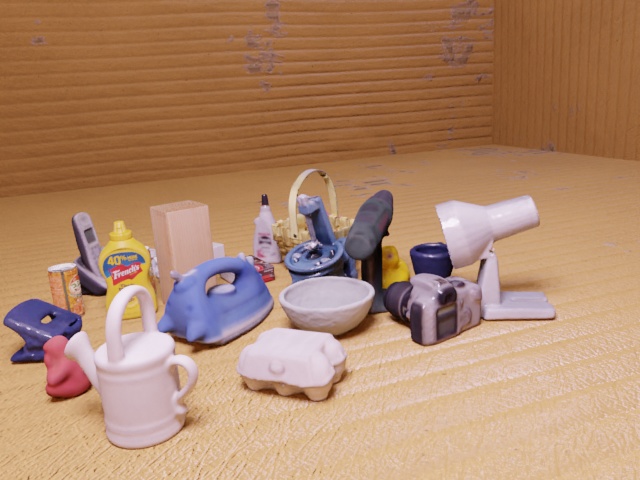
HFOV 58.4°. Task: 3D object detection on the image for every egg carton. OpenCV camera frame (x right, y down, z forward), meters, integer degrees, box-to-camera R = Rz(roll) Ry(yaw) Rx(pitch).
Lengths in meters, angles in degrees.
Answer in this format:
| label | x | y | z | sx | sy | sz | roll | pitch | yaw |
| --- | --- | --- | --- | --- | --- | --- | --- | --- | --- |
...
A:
| label | x | y | z | sx | sy | sz | roll | pitch | yaw |
| --- | --- | --- | --- | --- | --- | --- | --- | --- | --- |
| egg carton | -0.041 | 0.178 | 0.828 | 0.150 | 0.069 | 0.107 | 3 | 16 | 22 |

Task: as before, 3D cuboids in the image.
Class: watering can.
| label | x | y | z | sx | sy | sz | roll | pitch | yaw |
| --- | --- | --- | --- | --- | --- | --- | --- | --- | --- |
| watering can | -0.240 | 0.153 | 0.726 | 0.173 | 0.194 | 0.101 | -5 | 15 | -5 |

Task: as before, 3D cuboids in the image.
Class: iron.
| label | x | y | z | sx | sy | sz | roll | pitch | yaw |
| --- | --- | --- | --- | --- | --- | --- | --- | --- | --- |
| iron | -0.174 | 0.091 | 1.042 | 0.118 | 0.141 | 0.259 | 6 | 18 | 33 |

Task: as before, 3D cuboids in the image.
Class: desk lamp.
| label | x | y | z | sx | sy | sz | roll | pitch | yaw |
| --- | --- | --- | --- | --- | --- | --- | --- | --- | --- |
| desk lamp | 0.309 | 0.028 | 1.026 | 0.203 | 0.214 | 0.118 | -2 | 15 | 7 |

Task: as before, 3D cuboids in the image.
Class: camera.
| label | x | y | z | sx | sy | sz | roll | pitch | yaw |
| --- | --- | --- | --- | --- | --- | --- | --- | --- | --- |
| camera | 0.187 | 0.102 | 0.995 | 0.143 | 0.101 | 0.136 | -14 | 18 | -33 |

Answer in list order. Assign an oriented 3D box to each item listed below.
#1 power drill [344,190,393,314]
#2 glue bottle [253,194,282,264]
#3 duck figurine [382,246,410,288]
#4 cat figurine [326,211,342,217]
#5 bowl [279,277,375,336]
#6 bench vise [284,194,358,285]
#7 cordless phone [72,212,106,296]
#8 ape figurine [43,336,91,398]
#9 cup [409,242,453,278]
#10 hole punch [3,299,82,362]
| label | x | y | z | sx | sy | sz | roll | pitch | yaw |
| --- | --- | --- | --- | --- | --- | --- | --- | --- | --- |
| power drill | 0.104 | 0.023 | 1.100 | 0.075 | 0.208 | 0.230 | 1 | 16 | 18 |
| glue bottle | -0.132 | -0.029 | 1.416 | 0.078 | 0.173 | 0.037 | 1 | 16 | 17 |
| duck figurine | 0.149 | 0.053 | 1.216 | 0.077 | 0.086 | 0.105 | 9 | 19 | 38 |
| cat figurine | -0.002 | -0.024 | 1.477 | 0.128 | 0.118 | 0.067 | -4 | 15 | 0 |
| bowl | 0.014 | 0.124 | 1.006 | 0.167 | 0.075 | 0.167 | -3 | 15 | 1 |
| bench vise | 0.000 | 0.004 | 1.175 | 0.121 | 0.220 | 0.208 | 2 | 16 | 21 |
| cordless phone | -0.498 | 0.021 | 1.295 | 0.094 | 0.185 | 0.147 | -2 | 15 | 7 |
| ape figurine | -0.380 | 0.184 | 0.842 | 0.076 | 0.092 | 0.078 | -3 | 15 | 3 |
| cup | 0.232 | 0.058 | 1.162 | 0.091 | 0.095 | 0.118 | 3 | 16 | 23 |
| hole punch | -0.470 | 0.151 | 0.987 | 0.101 | 0.091 | 0.108 | -3 | 15 | 3 |
